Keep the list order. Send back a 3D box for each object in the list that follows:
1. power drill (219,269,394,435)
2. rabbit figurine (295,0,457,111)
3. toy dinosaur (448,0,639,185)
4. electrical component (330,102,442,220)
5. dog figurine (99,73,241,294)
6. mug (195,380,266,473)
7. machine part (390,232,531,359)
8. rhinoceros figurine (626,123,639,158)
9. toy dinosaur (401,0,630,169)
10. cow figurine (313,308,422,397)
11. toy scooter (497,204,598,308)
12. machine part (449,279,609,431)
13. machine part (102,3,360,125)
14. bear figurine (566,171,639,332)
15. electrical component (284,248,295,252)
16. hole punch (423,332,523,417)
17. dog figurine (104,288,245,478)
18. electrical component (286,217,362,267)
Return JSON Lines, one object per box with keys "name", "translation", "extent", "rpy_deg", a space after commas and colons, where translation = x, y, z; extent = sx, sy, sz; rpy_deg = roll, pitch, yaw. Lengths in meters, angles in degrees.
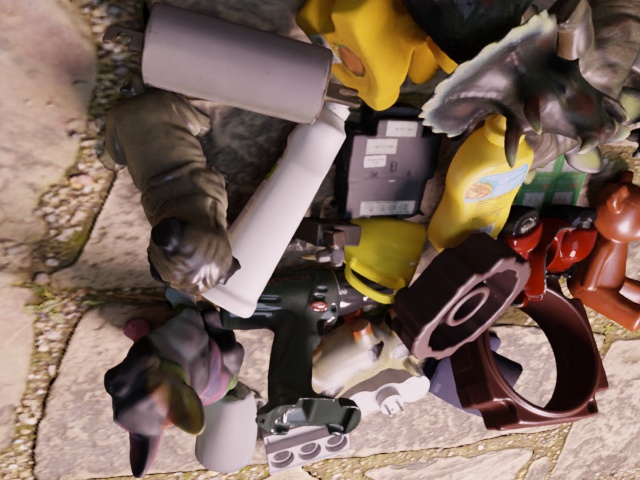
{"name": "power drill", "translation": [-0.002, 0.119, 0.638], "extent": [0.232, 0.207, 0.086], "rpy_deg": [2, 143, -11]}
{"name": "rabbit figurine", "translation": [0.090, -0.226, 0.539], "extent": [0.162, 0.122, 0.173], "rpy_deg": [43, 78, -24]}
{"name": "toy dinosaur", "translation": [0.305, -0.204, 0.625], "extent": [0.198, 0.105, 0.471], "rpy_deg": [20, 116, -26]}
{"name": "electrical component", "translation": [0.077, -0.094, 0.636], "extent": [0.115, 0.058, 0.134], "rpy_deg": [-2, 117, -20]}
{"name": "dog figurine", "translation": [-0.142, -0.057, 0.502], "extent": [0.121, 0.191, 0.172], "rpy_deg": [-34, 121, 0]}
{"name": "mug", "translation": [-0.116, 0.246, 0.742], "extent": [0.109, 0.081, 0.107], "rpy_deg": [-12, 121, -41]}
{"name": "machine part", "translation": [0.166, 0.068, 0.639], "extent": [0.179, 0.056, 0.179], "rpy_deg": [-24, 143, -20]}
{"name": "rhinoceros figurine", "translation": [0.446, -0.137, 0.675], "extent": [0.073, 0.190, 0.112], "rpy_deg": [43, 128, 10]}
{"name": "toy dinosaur", "translation": [0.107, -0.240, 0.430], "extent": [0.192, 0.131, 0.404], "rpy_deg": [-46, 110, -32]}
{"name": "cow figurine", "translation": [0.062, 0.160, 0.750], "extent": [0.195, 0.086, 0.127], "rpy_deg": [-29, 116, -5]}
{"name": "toy scooter", "translation": [0.301, 0.020, 0.720], "extent": [0.184, 0.075, 0.135], "rpy_deg": [-4, 101, -33]}
{"name": "machine part", "translation": [0.287, 0.156, 0.754], "extent": [0.201, 0.201, 0.087], "rpy_deg": [2, 155, -20]}
{"name": "machine part", "translation": [-0.078, -0.166, 0.514], "extent": [0.243, 0.079, 0.079], "rpy_deg": [11, 113, -9]}
{"name": "bear figurine", "translation": [0.445, 0.010, 0.781], "extent": [0.120, 0.132, 0.195], "rpy_deg": [-27, 138, -50]}
{"name": "electrical component", "translation": [-0.076, -0.001, 0.653], "extent": [0.094, 0.021, 0.063], "rpy_deg": [-11, 119, -13]}
{"name": "hole punch", "translation": [0.234, 0.204, 0.832], "extent": [0.116, 0.092, 0.142], "rpy_deg": [15, 115, -21]}
{"name": "dog figurine", "translation": [-0.154, 0.163, 0.599], "extent": [0.108, 0.219, 0.191], "rpy_deg": [-35, 122, 5]}
{"name": "electrical component", "translation": [0.000, -0.002, 0.619], "extent": [0.078, 0.102, 0.045], "rpy_deg": [2, 100, -40]}
